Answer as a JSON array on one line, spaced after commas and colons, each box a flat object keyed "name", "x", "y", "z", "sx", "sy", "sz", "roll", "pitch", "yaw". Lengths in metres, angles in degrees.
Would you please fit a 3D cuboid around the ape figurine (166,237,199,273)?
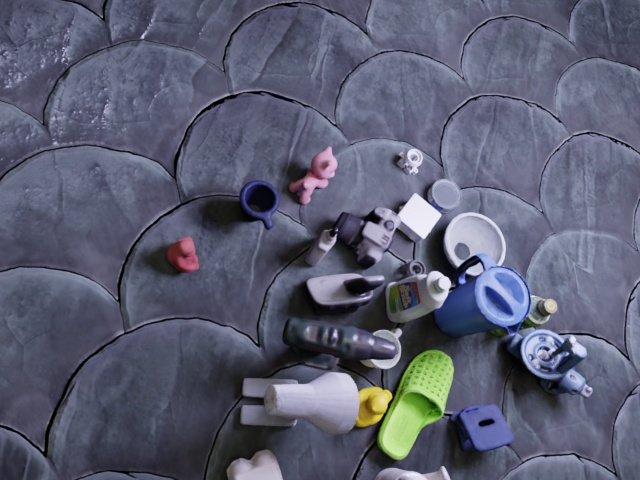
[{"name": "ape figurine", "x": -0.294, "y": 0.027, "z": 1.247, "sx": 0.076, "sy": 0.092, "sz": 0.078, "roll": 17, "pitch": 69, "yaw": -10}]

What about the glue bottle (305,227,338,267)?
[{"name": "glue bottle", "x": 0.012, "y": 0.005, "z": 1.297, "sx": 0.037, "sy": 0.173, "sz": 0.078, "roll": 30, "pitch": 67, "yaw": -4}]

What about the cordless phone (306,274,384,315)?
[{"name": "cordless phone", "x": 0.056, "y": 0.104, "z": 1.271, "sx": 0.148, "sy": 0.185, "sz": 0.094, "roll": -8, "pitch": 75, "yaw": -18}]

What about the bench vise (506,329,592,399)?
[{"name": "bench vise", "x": 0.570, "y": 0.280, "z": 1.341, "sx": 0.207, "sy": 0.219, "sz": 0.121, "roll": 25, "pitch": 68, "yaw": -6}]

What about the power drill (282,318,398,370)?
[{"name": "power drill", "x": 0.026, "y": 0.222, "z": 1.211, "sx": 0.230, "sy": 0.208, "sz": 0.075, "roll": 14, "pitch": 69, "yaw": -11}]

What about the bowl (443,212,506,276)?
[{"name": "bowl", "x": 0.378, "y": 0.019, "z": 1.450, "sx": 0.168, "sy": 0.074, "sz": 0.167, "roll": 5, "pitch": 71, "yaw": -14}]

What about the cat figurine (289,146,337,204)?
[{"name": "cat figurine", "x": -0.007, "y": -0.160, "z": 1.376, "sx": 0.067, "sy": 0.117, "sz": 0.128, "roll": 43, "pitch": 67, "yaw": 1}]

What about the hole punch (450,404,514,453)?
[{"name": "hole punch", "x": 0.370, "y": 0.427, "z": 1.306, "sx": 0.109, "sy": 0.091, "sz": 0.101, "roll": -9, "pitch": 75, "yaw": -18}]

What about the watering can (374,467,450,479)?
[{"name": "watering can", "x": 0.186, "y": 0.519, "z": 1.168, "sx": 0.101, "sy": 0.194, "sz": 0.173, "roll": 43, "pitch": 67, "yaw": 1}]

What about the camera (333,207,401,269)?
[{"name": "camera", "x": 0.108, "y": -0.026, "z": 1.374, "sx": 0.137, "sy": 0.100, "sz": 0.143, "roll": 30, "pitch": 67, "yaw": -4}]

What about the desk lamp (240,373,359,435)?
[{"name": "desk lamp", "x": -0.046, "y": 0.329, "z": 1.153, "sx": 0.203, "sy": 0.213, "sz": 0.118, "roll": 5, "pitch": 71, "yaw": -14}]

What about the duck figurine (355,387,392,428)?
[{"name": "duck figurine", "x": 0.114, "y": 0.365, "z": 1.256, "sx": 0.105, "sy": 0.086, "sz": 0.077, "roll": -34, "pitch": 84, "yaw": -23}]

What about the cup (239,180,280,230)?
[{"name": "cup", "x": -0.140, "y": -0.068, "z": 1.320, "sx": 0.092, "sy": 0.095, "sz": 0.118, "roll": -19, "pitch": 78, "yaw": -20}]

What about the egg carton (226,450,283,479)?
[{"name": "egg carton", "x": -0.122, "y": 0.508, "z": 1.152, "sx": 0.107, "sy": 0.069, "sz": 0.150, "roll": -14, "pitch": 77, "yaw": -19}]
